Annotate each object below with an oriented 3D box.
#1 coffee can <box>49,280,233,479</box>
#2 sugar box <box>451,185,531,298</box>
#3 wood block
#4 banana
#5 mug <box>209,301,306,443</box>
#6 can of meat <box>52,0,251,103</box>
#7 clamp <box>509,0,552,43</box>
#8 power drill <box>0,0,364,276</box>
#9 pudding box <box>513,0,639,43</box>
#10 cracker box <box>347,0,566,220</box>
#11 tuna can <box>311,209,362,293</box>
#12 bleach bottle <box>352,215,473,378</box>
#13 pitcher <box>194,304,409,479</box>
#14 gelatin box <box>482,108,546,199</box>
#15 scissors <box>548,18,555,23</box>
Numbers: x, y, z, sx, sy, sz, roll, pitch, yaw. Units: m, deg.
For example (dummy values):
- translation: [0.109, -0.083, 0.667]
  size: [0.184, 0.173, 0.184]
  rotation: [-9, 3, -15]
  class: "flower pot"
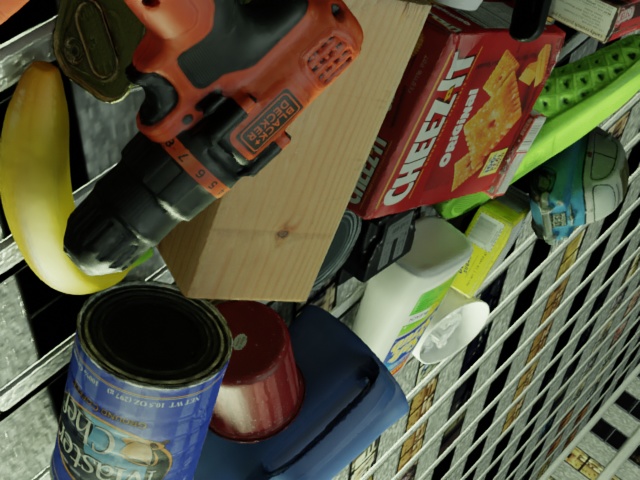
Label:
- translation: [-0.124, 0.113, 0.727]
  size: [0.102, 0.103, 0.140]
  rotation: [-26, 144, -46]
  class: "coffee can"
- translation: [0.188, -0.003, 1.172]
  size: [0.093, 0.048, 0.176]
  rotation: [-62, 170, 18]
  class: "sugar box"
- translation: [-0.027, -0.071, 0.639]
  size: [0.090, 0.090, 0.206]
  rotation: [4, 124, -32]
  class: "wood block"
- translation: [-0.145, -0.018, 0.600]
  size: [0.069, 0.037, 0.198]
  rotation: [-62, 162, -24]
  class: "banana"
- translation: [-0.072, 0.103, 0.846]
  size: [0.117, 0.093, 0.081]
  rotation: [-12, 141, -3]
  class: "mug"
- translation: [-0.080, -0.127, 0.544]
  size: [0.083, 0.057, 0.102]
  rotation: [-25, 143, -51]
  class: "can of meat"
- translation: [0.180, -0.256, 0.813]
  size: [0.209, 0.036, 0.164]
  rotation: [-41, 128, -43]
  class: "clamp"
- translation: [-0.085, -0.081, 0.472]
  size: [0.184, 0.057, 0.187]
  rotation: [-44, 142, 1]
  class: "power drill"
- translation: [0.219, -0.211, 0.902]
  size: [0.089, 0.114, 0.039]
  rotation: [-26, 139, -48]
  class: "pudding box"
- translation: [0.103, -0.111, 0.878]
  size: [0.213, 0.072, 0.164]
  rotation: [-15, 135, -54]
  class: "cracker box"
- translation: [-0.006, 0.001, 0.877]
  size: [0.086, 0.034, 0.086]
  rotation: [-41, 153, -26]
  class: "tuna can"
- translation: [0.073, 0.096, 1.117]
  size: [0.102, 0.068, 0.251]
  rotation: [-27, 147, -42]
  class: "bleach bottle"
- translation: [-0.044, 0.181, 0.927]
  size: [0.242, 0.145, 0.149]
  rotation: [-43, 150, -17]
  class: "pitcher"
- translation: [0.157, -0.095, 0.996]
  size: [0.030, 0.073, 0.089]
  rotation: [-13, 135, -55]
  class: "gelatin box"
- translation: [0.217, -0.194, 1.043]
  size: [0.096, 0.016, 0.201]
  rotation: [-54, 156, 7]
  class: "scissors"
